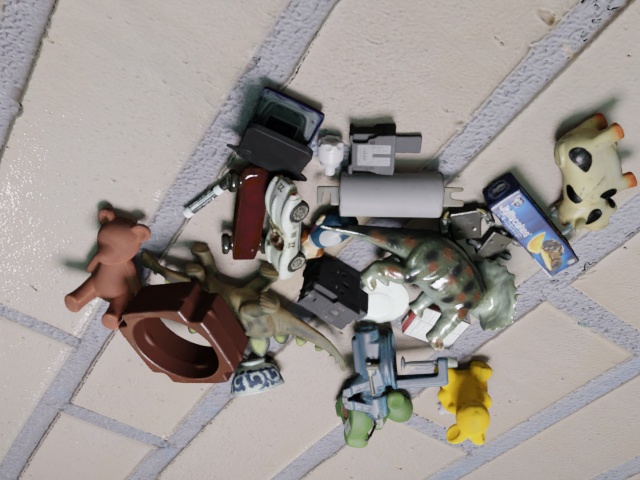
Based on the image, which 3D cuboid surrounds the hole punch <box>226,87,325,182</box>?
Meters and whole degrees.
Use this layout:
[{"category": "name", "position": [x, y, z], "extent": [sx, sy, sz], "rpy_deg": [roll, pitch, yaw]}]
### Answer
[{"category": "hole punch", "position": [-0.063, -0.164, 0.845], "extent": [0.142, 0.092, 0.116], "rpy_deg": [20, 156, -15]}]

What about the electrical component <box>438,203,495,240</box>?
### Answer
[{"category": "electrical component", "position": [0.251, -0.031, 0.938], "extent": [0.102, 0.045, 0.078], "rpy_deg": [-4, 126, 7]}]

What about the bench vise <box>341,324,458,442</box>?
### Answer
[{"category": "bench vise", "position": [0.161, 0.280, 1.104], "extent": [0.241, 0.129, 0.223], "rpy_deg": [-6, 85, 11]}]

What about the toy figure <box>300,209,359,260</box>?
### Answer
[{"category": "toy figure", "position": [-0.003, -0.005, 0.970], "extent": [0.154, 0.058, 0.064], "rpy_deg": [-33, 91, 27]}]

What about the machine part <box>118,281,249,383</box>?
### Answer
[{"category": "machine part", "position": [-0.252, 0.174, 1.003], "extent": [0.202, 0.087, 0.200], "rpy_deg": [-6, 126, 26]}]

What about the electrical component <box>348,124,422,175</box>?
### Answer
[{"category": "electrical component", "position": [0.104, -0.144, 0.861], "extent": [0.119, 0.048, 0.074], "rpy_deg": [5, 128, 2]}]

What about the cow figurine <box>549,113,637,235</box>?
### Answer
[{"category": "cow figurine", "position": [0.426, -0.089, 0.859], "extent": [0.127, 0.085, 0.194], "rpy_deg": [-25, 124, 14]}]

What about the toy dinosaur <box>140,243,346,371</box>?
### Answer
[{"category": "toy dinosaur", "position": [-0.141, 0.140, 1.064], "extent": [0.471, 0.105, 0.198], "rpy_deg": [25, 133, -3]}]

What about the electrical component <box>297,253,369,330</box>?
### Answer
[{"category": "electrical component", "position": [0.030, 0.097, 1.008], "extent": [0.134, 0.115, 0.058], "rpy_deg": [32, 128, -19]}]

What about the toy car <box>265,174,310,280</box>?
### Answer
[{"category": "toy car", "position": [-0.060, -0.019, 0.910], "extent": [0.056, 0.074, 0.201], "rpy_deg": [-20, 138, -24]}]

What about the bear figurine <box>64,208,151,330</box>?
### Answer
[{"category": "bear figurine", "position": [-0.387, 0.050, 0.994], "extent": [0.120, 0.132, 0.195], "rpy_deg": [26, 132, 1]}]

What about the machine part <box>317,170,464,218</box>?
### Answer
[{"category": "machine part", "position": [0.116, -0.077, 0.893], "extent": [0.243, 0.079, 0.079], "rpy_deg": [2, 127, 4]}]

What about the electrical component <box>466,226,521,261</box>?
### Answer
[{"category": "electrical component", "position": [0.316, 0.005, 0.975], "extent": [0.094, 0.021, 0.063], "rpy_deg": [20, 126, -11]}]

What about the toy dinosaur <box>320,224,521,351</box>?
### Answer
[{"category": "toy dinosaur", "position": [0.203, 0.054, 0.939], "extent": [0.192, 0.131, 0.404], "rpy_deg": [-42, 118, 15]}]

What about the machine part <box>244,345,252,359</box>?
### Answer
[{"category": "machine part", "position": [-0.203, 0.249, 1.188], "extent": [0.139, 0.039, 0.084], "rpy_deg": [-38, 123, 26]}]

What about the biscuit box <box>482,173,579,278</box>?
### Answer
[{"category": "biscuit box", "position": [0.363, -0.024, 0.925], "extent": [0.059, 0.063, 0.202], "rpy_deg": [-37, 117, 26]}]

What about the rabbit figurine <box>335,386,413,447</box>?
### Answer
[{"category": "rabbit figurine", "position": [0.136, 0.375, 1.234], "extent": [0.170, 0.121, 0.159], "rpy_deg": [0, 122, -19]}]

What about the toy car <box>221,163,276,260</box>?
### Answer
[{"category": "toy car", "position": [-0.125, -0.047, 0.948], "extent": [0.089, 0.053, 0.202], "rpy_deg": [-3, 131, -20]}]

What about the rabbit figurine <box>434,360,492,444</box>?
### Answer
[{"category": "rabbit figurine", "position": [0.304, 0.352, 1.128], "extent": [0.122, 0.173, 0.162], "rpy_deg": [3, 102, 1]}]
